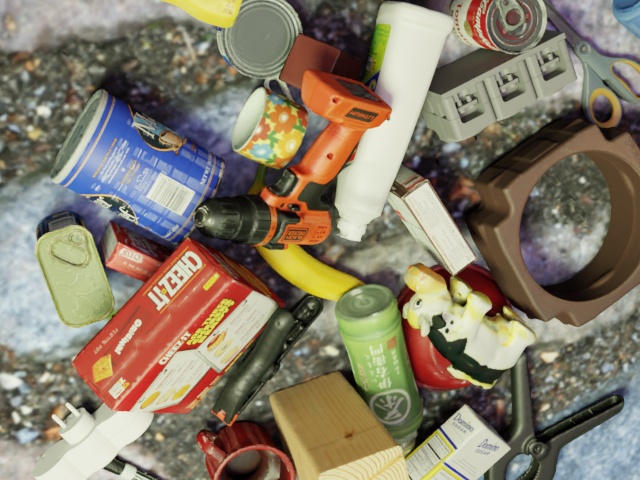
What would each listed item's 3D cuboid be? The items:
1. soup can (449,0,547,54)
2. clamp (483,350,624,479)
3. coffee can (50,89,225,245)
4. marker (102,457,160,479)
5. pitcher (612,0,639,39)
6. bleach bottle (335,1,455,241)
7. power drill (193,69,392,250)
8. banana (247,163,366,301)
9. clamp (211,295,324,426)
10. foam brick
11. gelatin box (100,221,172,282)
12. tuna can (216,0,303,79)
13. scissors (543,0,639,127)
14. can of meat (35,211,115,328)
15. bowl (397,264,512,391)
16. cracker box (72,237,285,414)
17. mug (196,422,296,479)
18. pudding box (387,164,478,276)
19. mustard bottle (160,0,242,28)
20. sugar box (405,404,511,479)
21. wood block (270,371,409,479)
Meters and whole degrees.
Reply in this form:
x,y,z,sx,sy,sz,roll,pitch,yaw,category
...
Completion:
x,y,z,sx,sy,sz,roll,pitch,yaw,category
0.185,-0.234,1.124,0.068,0.102,0.068,-4,105,-16,soup can
0.272,0.249,1.311,0.164,0.036,0.210,19,99,-14,clamp
-0.181,-0.071,1.061,0.140,0.103,0.103,29,95,-21,coffee can
-0.194,0.270,1.192,0.121,0.020,0.020,33,93,-21,marker
0.447,-0.220,1.188,0.242,0.149,0.145,30,106,-18,pitcher
0.066,-0.120,1.120,0.068,0.103,0.251,13,100,-14,bleach bottle
-0.024,-0.074,1.046,0.184,0.057,0.188,1,128,-53,power drill
-0.024,0.011,1.163,0.069,0.037,0.197,-40,112,-3,banana
-0.063,0.130,1.149,0.039,0.120,0.171,37,95,17,clamp
0.002,-0.173,1.094,0.051,0.078,0.053,26,97,18,foam brick
-0.183,0.016,1.090,0.073,0.089,0.030,26,96,-21,gelatin box
-0.063,-0.210,1.095,0.086,0.034,0.086,-4,105,-15,tuna can
0.293,-0.197,1.213,0.201,0.016,0.096,26,96,-21,scissors
-0.249,0.026,1.076,0.057,0.084,0.102,-19,109,-10,can of meat
0.161,0.109,1.234,0.162,0.055,0.162,-4,106,-15,bowl
-0.133,0.091,1.064,0.072,0.213,0.164,42,91,15,cracker box
-0.091,0.247,1.182,0.117,0.081,0.093,37,92,-22,mug
0.117,-0.023,1.167,0.039,0.090,0.113,-38,111,-3,pudding box
-0.163,-0.275,1.025,0.191,0.058,0.096,15,81,-9,mustard bottle
0.134,0.277,1.252,0.176,0.048,0.093,-45,140,2,sugar box
0.020,0.228,1.143,0.090,0.206,0.090,-18,108,-11,wood block
